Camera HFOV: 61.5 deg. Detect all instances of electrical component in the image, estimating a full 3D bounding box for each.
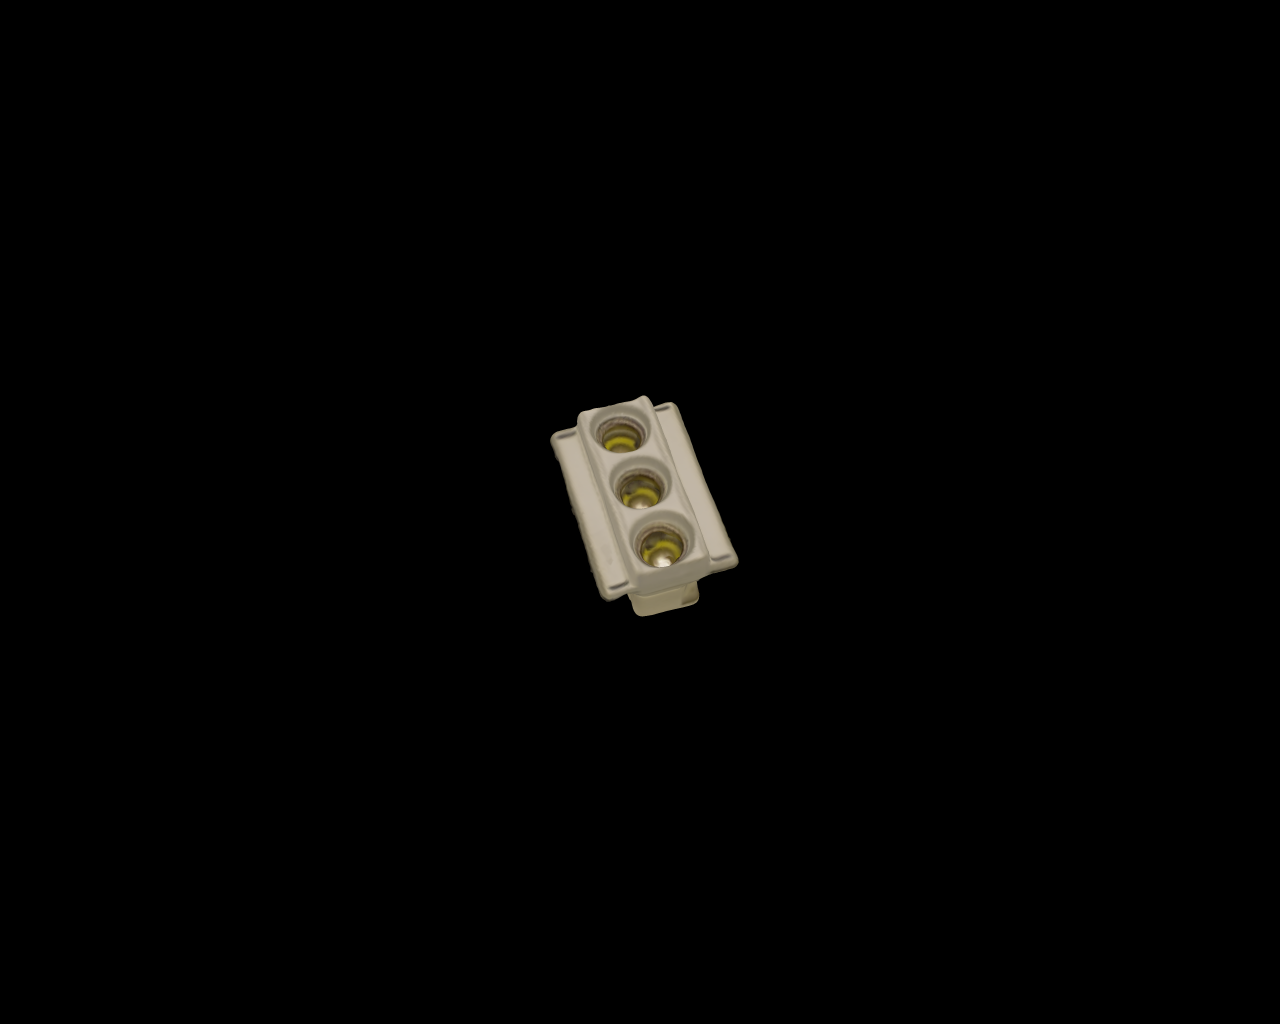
[{"bbox_3d":[0.001,-0.003,0.650,0.079,0.121,0.063,-15,-32,-9],"label":"electrical component"}]
